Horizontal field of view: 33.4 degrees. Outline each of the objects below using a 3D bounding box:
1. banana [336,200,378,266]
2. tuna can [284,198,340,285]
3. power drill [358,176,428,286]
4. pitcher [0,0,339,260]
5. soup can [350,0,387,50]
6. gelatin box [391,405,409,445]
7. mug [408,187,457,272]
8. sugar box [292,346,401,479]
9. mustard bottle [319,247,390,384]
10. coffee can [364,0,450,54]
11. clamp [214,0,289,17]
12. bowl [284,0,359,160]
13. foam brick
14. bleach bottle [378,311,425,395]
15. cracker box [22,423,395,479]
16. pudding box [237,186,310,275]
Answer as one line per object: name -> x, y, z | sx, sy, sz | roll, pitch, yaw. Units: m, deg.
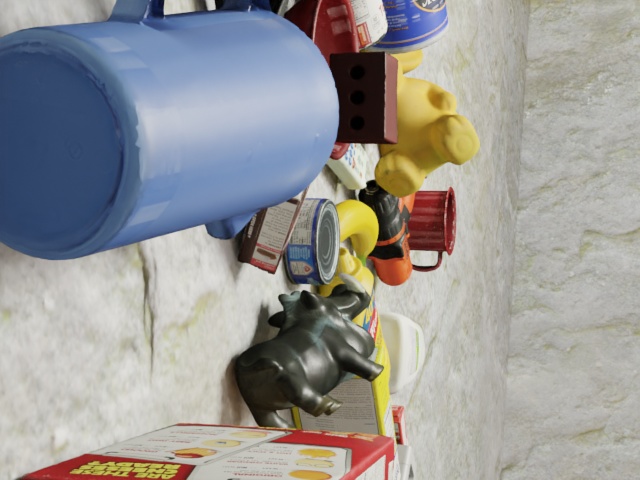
banana -> 0.036, -0.011, 1.175 | 0.197, 0.037, 0.069 | 33, 59, -71
tuna can -> -0.007, 0.001, 1.034 | 0.086, 0.034, 0.086 | 2, 90, -74
power drill -> 0.091, -0.062, 1.332 | 0.184, 0.057, 0.187 | 74, 26, -52
pitcher -> -0.088, -0.074, 0.589 | 0.149, 0.145, 0.242 | 56, 22, 2
soup can -> 0.023, -0.243, 1.040 | 0.068, 0.069, 0.102 | -72, 152, -45
gelatin box -> 0.064, 0.228, 1.227 | 0.030, 0.073, 0.089 | -68, 153, -52
mug -> 0.138, -0.014, 1.448 | 0.093, 0.082, 0.117 | -33, 122, -71
sugar box -> 0.025, 0.181, 1.053 | 0.048, 0.093, 0.176 | -68, 155, -50
mustard bottle -> 0.035, 0.085, 1.143 | 0.096, 0.058, 0.191 | -74, 158, -47
coffee can -> 0.076, -0.280, 1.112 | 0.102, 0.103, 0.140 | -69, 153, -48
clamp -> -0.062, -0.145, 0.824 | 0.164, 0.036, 0.210 | 35, 61, -71
bowl -> -0.009, -0.154, 0.975 | 0.162, 0.055, 0.162 | 2, 90, -74
foam brick -> 0.039, -0.124, 0.946 | 0.051, 0.053, 0.078 | -8, 98, -73
bleach bottle -> 0.096, 0.147, 1.354 | 0.250, 0.068, 0.102 | 33, 61, -74
cracker box -> -0.055, 0.162, 0.646 | 0.213, 0.164, 0.072 | 4, 87, -75
pudding box -> -0.029, -0.042, 0.891 | 0.113, 0.039, 0.090 | -67, 178, -46
